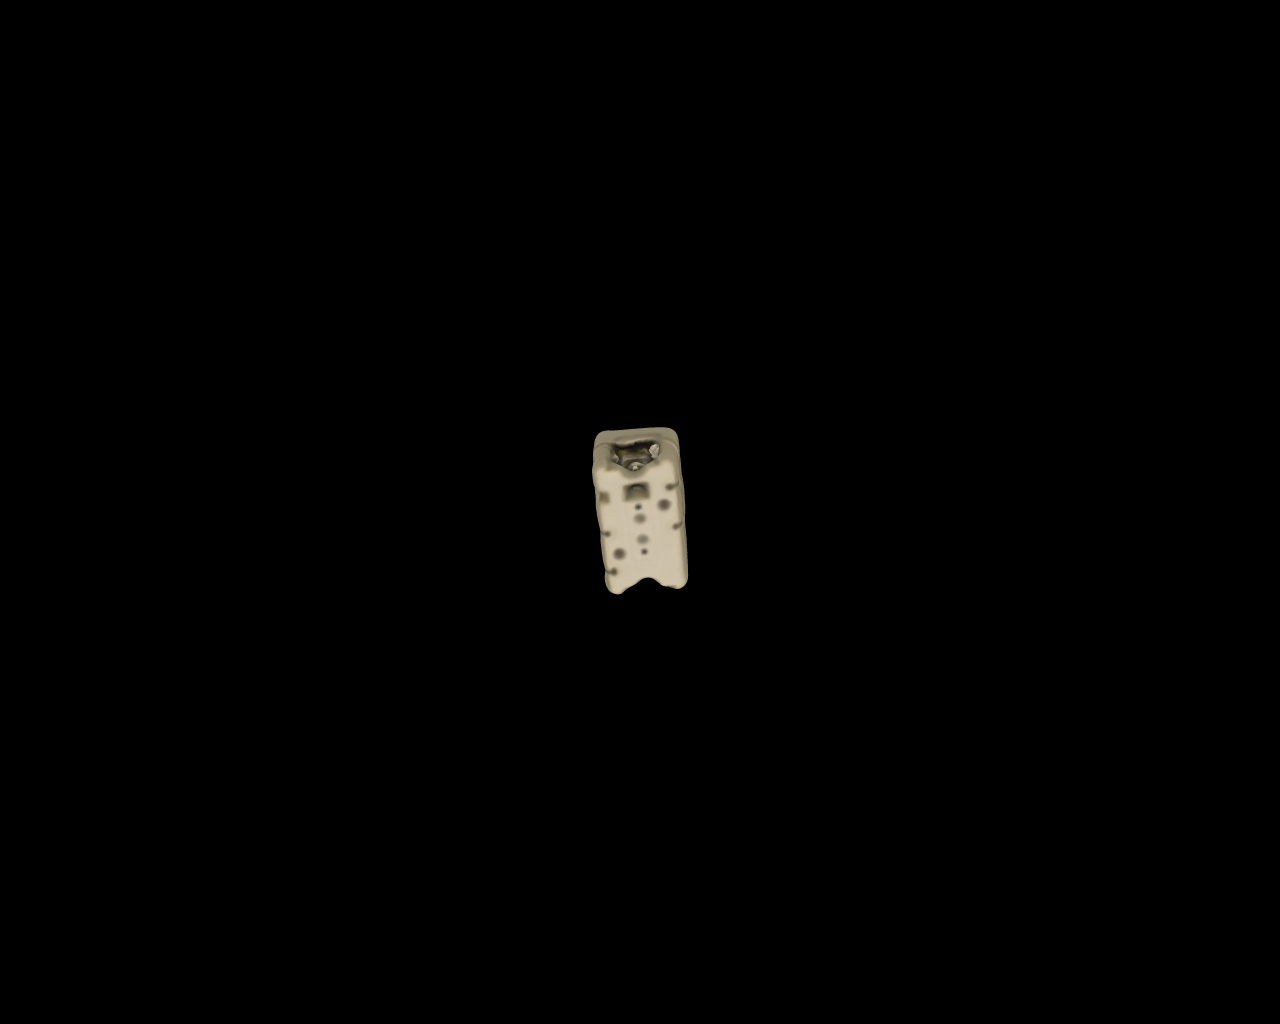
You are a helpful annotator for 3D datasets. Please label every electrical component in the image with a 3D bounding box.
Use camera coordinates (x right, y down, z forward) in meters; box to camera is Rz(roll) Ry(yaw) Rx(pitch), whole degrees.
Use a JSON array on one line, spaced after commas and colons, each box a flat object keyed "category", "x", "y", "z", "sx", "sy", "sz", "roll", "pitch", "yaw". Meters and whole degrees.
[{"category": "electrical component", "x": 0.001, "y": -0.003, "z": 0.650, "sx": 0.050, "sy": 0.089, "sz": 0.056, "roll": -4, "pitch": 28, "yaw": 2}]
